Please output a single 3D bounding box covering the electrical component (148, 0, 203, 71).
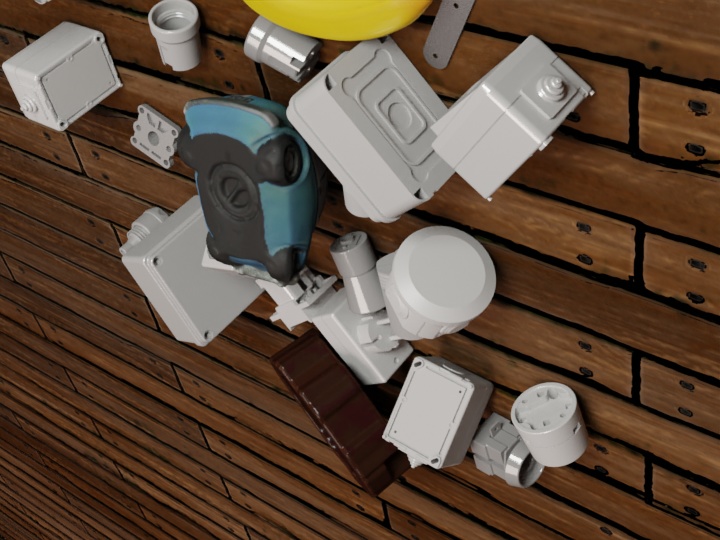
[{"bbox_3d":[-0.148,-0.190,0.872,0.040,0.040,0.046,31,153,20],"label":"electrical component"}]

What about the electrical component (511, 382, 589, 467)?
[{"bbox_3d":[0.159,0.129,0.889,0.055,0.055,0.047,10,139,43],"label":"electrical component"}]

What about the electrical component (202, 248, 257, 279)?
[{"bbox_3d":[-0.092,-0.033,0.972,0.047,0.083,0.076,7,171,45],"label":"electrical component"}]

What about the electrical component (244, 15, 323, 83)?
[{"bbox_3d":[-0.056,-0.165,0.796,0.046,0.040,0.040,32,148,7],"label":"electrical component"}]

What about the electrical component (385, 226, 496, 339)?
[{"bbox_3d":[0.061,0.011,0.834,0.080,0.080,0.051,40,154,7],"label":"electrical component"}]

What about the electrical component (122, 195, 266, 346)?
[{"bbox_3d":[-0.154,-0.001,1.040,0.056,0.109,0.108,3,131,51],"label":"electrical component"}]

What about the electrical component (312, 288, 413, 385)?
[{"bbox_3d":[0.013,0.057,0.976,0.083,0.047,0.076,52,148,-14],"label":"electrical component"}]

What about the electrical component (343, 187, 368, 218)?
[{"bbox_3d":[0.003,-0.072,0.837,0.044,0.044,0.065,29,151,24],"label":"electrical component"}]

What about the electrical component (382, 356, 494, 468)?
[{"bbox_3d":[0.069,0.131,0.952,0.062,0.096,0.061,26,-172,28],"label":"electrical component"}]

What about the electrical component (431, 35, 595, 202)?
[{"bbox_3d":[0.094,-0.100,0.675,0.061,0.061,0.096,43,150,1],"label":"electrical component"}]

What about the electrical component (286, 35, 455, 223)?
[{"bbox_3d":[0.013,-0.099,0.756,0.113,0.078,0.057,50,146,-10],"label":"electrical component"}]

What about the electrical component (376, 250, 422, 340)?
[{"bbox_3d":[0.040,0.015,0.898,0.043,0.043,0.081,21,142,33],"label":"electrical component"}]

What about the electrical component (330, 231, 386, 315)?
[{"bbox_3d":[0.000,0.000,0.930,0.044,0.044,0.065,7,129,46],"label":"electrical component"}]

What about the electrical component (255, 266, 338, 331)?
[{"bbox_3d":[-0.062,0.017,1.022,0.063,0.042,0.081,52,148,-8],"label":"electrical component"}]

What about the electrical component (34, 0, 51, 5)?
[{"bbox_3d":[-0.256,-0.282,0.868,0.078,0.057,0.113,-1,128,50],"label":"electrical component"}]

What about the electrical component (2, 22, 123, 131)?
[{"bbox_3d":[-0.279,-0.176,0.986,0.061,0.096,0.061,23,144,33],"label":"electrical component"}]

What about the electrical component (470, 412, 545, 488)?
[{"bbox_3d":[0.134,0.165,0.970,0.055,0.048,0.066,25,145,42],"label":"electrical component"}]

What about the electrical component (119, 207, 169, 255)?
[{"bbox_3d":[-0.227,-0.037,1.128,0.035,0.061,0.035,30,147,22],"label":"electrical component"}]
